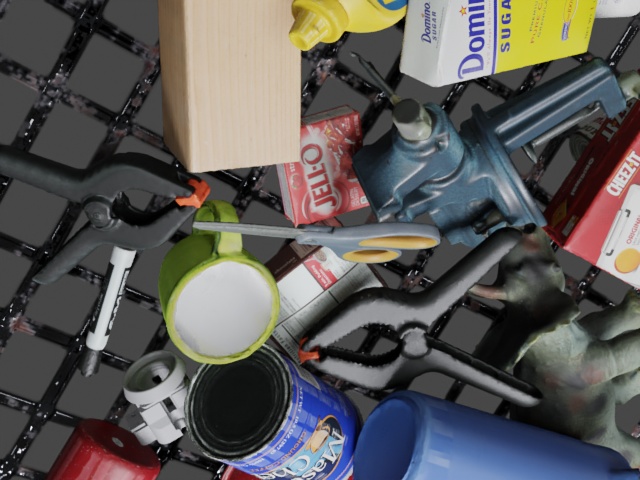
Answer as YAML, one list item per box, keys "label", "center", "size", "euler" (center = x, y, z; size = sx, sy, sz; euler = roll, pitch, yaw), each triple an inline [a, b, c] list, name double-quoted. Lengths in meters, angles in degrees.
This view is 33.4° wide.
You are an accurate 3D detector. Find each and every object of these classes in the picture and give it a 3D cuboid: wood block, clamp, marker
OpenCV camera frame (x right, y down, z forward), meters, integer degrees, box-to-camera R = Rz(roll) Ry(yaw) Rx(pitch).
- label: "wood block"
  center: [-0.069, -0.165, 0.800]
  size: [0.090, 0.090, 0.206]
  euler: [-8, 114, -19]
- label: "clamp"
  center: [0.085, 0.070, 0.910]
  size: [0.210, 0.036, 0.164]
  euler: [-2, 109, 4]
- label: "clamp"
  center: [-0.172, -0.034, 0.811]
  size: [0.172, 0.039, 0.120]
  euler: [-16, 122, 18]
- label: "marker"
  center: [-0.180, 0.060, 0.892]
  size: [0.020, 0.020, 0.121]
  euler: [13, 107, -26]

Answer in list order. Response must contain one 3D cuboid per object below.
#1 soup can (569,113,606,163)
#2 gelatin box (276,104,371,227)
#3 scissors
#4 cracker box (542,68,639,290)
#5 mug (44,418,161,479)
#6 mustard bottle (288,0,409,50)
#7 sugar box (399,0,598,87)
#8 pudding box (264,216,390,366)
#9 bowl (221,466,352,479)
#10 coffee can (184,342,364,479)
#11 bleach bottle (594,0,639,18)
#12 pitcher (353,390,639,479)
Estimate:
- label: "soup can"
  center: [0.292, -0.095, 0.988]
  size: [0.102, 0.069, 0.068]
  euler: [-31, 120, -7]
- label: "gelatin box"
  center: [0.002, -0.062, 0.906]
  size: [0.073, 0.030, 0.089]
  euler: [-17, 117, -15]
- label: "scissors"
  center: [-0.006, 0.001, 0.851]
  size: [0.201, 0.096, 0.016]
  euler: [0, 74, -12]
- label: "cracker box"
  center: [0.326, -0.028, 0.942]
  size: [0.213, 0.072, 0.164]
  euler: [26, 104, -21]
- label: "mug"
  center: [-0.184, 0.209, 0.922]
  size: [0.081, 0.093, 0.117]
  euler: [-59, 150, 4]
- label: "mustard bottle"
  center: [0.037, -0.207, 0.766]
  size: [0.096, 0.058, 0.191]
  euler: [49, 65, -29]
- label: "sugar box"
  center: [0.141, -0.176, 0.801]
  size: [0.175, 0.048, 0.093]
  euler: [-20, 128, -37]
- label: "pudding box"
  center: [-0.006, 0.046, 0.945]
  size: [0.113, 0.039, 0.090]
  euler: [-38, 123, 0]
- label: "bowl"
  center: [-0.016, 0.255, 1.021]
  size: [0.162, 0.055, 0.162]
  euler: [-8, 115, -19]
- label: "coffee can"
  center: [-0.036, 0.156, 0.916]
  size: [0.103, 0.103, 0.140]
  euler: [-47, 143, 2]
- label: "bleach bottle"
  center: [0.149, -0.234, 0.876]
  size: [0.250, 0.068, 0.102]
  euler: [-3, 109, -18]
- label: "pitcher"
  center: [0.147, 0.221, 0.941]
  size: [0.242, 0.145, 0.149]
  euler: [23, 92, -25]
